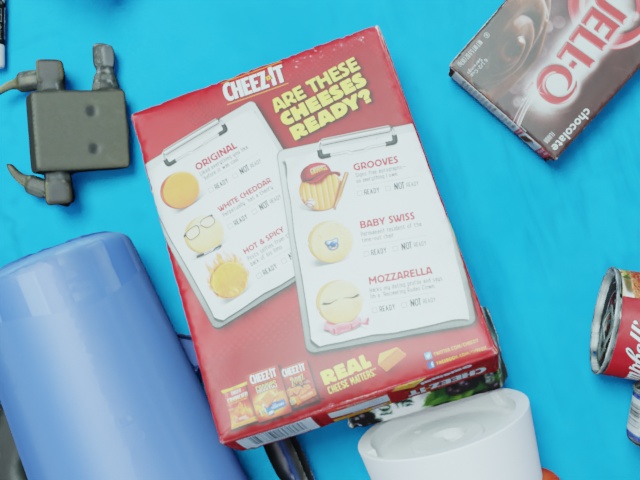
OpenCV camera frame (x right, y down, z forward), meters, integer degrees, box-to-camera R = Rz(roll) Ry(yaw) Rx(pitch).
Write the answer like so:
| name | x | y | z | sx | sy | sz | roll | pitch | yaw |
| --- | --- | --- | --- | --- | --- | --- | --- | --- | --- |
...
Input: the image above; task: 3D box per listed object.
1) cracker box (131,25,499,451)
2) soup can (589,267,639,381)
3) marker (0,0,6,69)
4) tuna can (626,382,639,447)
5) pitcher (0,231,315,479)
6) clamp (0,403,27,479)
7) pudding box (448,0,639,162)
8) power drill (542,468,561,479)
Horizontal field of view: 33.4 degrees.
| name | x | y | z | sx | sy | sz | roll | pitch | yaw |
| --- | --- | --- | --- | --- | --- | --- | --- | --- | --- |
| cracker box | -0.004 | 0.001 | 0.644 | 0.164 | 0.072 | 0.214 | -19 | 71 | 4 |
| soup can | 0.224 | 0.058 | 0.657 | 0.102 | 0.068 | 0.068 | 10 | 93 | 4 |
| marker | -0.217 | -0.175 | 0.706 | 0.020 | 0.020 | 0.121 | 2 | 92 | 4 |
| tuna can | 0.232 | 0.113 | 0.650 | 0.086 | 0.086 | 0.034 | 9 | 94 | 4 |
| pitcher | -0.115 | 0.119 | 0.665 | 0.145 | 0.149 | 0.243 | -24 | 87 | 20 |
| clamp | -0.237 | 0.149 | 0.712 | 0.164 | 0.036 | 0.210 | -8 | 89 | 8 |
| pudding box | 0.149 | -0.119 | 0.671 | 0.090 | 0.039 | 0.113 | 42 | 94 | 2 |
| power drill | 0.125 | 0.261 | 0.646 | 0.188 | 0.057 | 0.185 | -41 | 55 | 5 |
